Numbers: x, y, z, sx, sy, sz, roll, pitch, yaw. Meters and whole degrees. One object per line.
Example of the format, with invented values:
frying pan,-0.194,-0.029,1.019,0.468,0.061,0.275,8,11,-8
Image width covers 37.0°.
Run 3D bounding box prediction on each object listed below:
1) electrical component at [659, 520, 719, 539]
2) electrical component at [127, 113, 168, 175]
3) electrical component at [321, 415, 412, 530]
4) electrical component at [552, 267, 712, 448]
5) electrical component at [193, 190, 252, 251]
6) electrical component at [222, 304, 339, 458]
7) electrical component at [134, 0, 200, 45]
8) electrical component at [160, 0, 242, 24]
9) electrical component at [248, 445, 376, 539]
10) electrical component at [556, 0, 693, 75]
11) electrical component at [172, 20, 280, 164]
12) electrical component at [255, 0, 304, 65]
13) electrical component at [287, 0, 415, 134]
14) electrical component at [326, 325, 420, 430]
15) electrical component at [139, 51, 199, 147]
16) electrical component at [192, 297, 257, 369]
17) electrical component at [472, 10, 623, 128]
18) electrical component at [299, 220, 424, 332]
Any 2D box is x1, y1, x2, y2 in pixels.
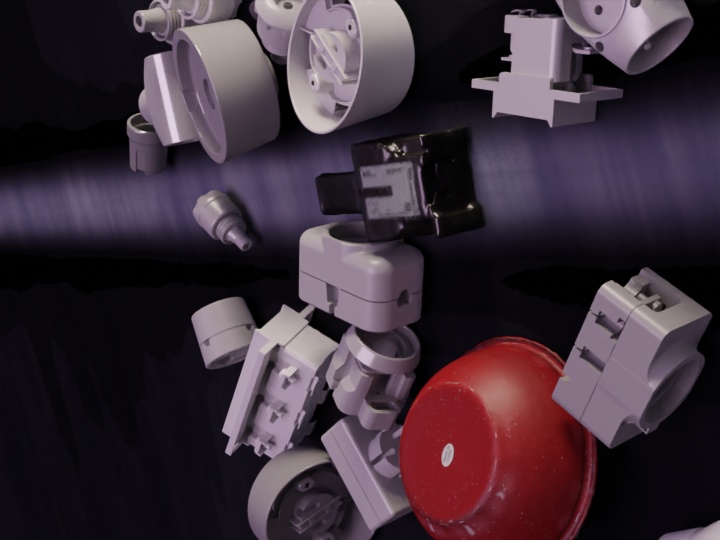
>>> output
electrical component,0.204,0.166,0.624,0.065,0.044,0.044,-34,76,54
electrical component,-0.195,-0.116,0.993,0.040,0.040,0.046,39,135,34
electrical component,0.022,0.142,0.821,0.083,0.047,0.075,60,139,16
electrical component,0.160,0.054,0.627,0.056,0.050,0.089,42,132,33
electrical component,-0.115,-0.039,0.930,0.061,0.035,0.035,45,133,27
electrical component,-0.064,0.098,0.893,0.063,0.079,0.121,31,128,13
electrical component,-0.158,-0.209,0.898,0.048,0.062,0.048,20,117,44
electrical component,-0.130,-0.219,0.862,0.043,0.062,0.043,20,117,45
electrical component,-0.039,0.193,0.875,0.064,0.099,0.099,18,116,52
electrical component,0.147,-0.159,0.573,0.077,0.044,0.079,57,138,20
electrical component,-0.099,-0.144,0.847,0.108,0.060,0.108,54,156,38
electrical component,-0.056,-0.181,0.807,0.048,0.048,0.062,55,156,21
electrical component,-0.011,-0.148,0.746,0.099,0.064,0.099,20,118,44
electrical component,0.011,0.070,0.799,0.078,0.058,0.057,-116,38,-47
electrical component,-0.168,-0.148,0.945,0.079,0.044,0.077,-5,99,50
electrical component,-0.118,0.055,0.951,0.055,0.055,0.047,-39,69,48
electrical component,0.110,-0.120,0.633,0.081,0.042,0.063,18,112,44
electrical component,0.000,0.000,0.793,0.095,0.054,0.059,23,120,43
